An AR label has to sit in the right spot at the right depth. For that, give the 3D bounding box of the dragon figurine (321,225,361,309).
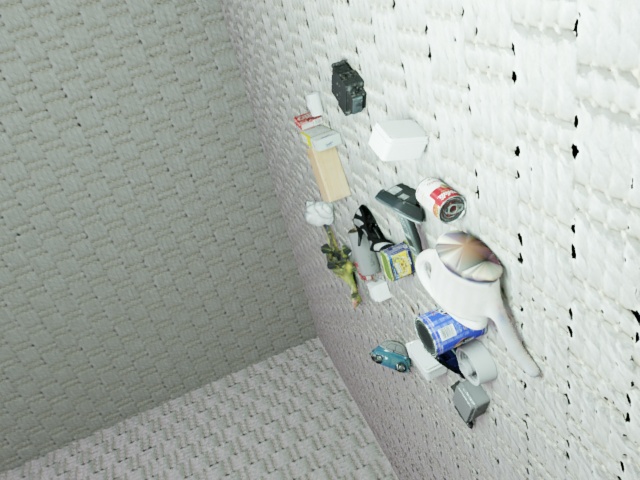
[{"bbox_3d":[0.096,0.116,2.259,0.237,0.122,0.420,69,-178,-50],"label":"dragon figurine"}]

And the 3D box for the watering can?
[{"bbox_3d":[0.335,0.118,1.088,0.353,0.105,0.219,41,150,36],"label":"watering can"}]

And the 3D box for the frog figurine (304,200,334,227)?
[{"bbox_3d":[0.007,-0.111,2.211,0.136,0.123,0.160,38,174,-28],"label":"frog figurine"}]
